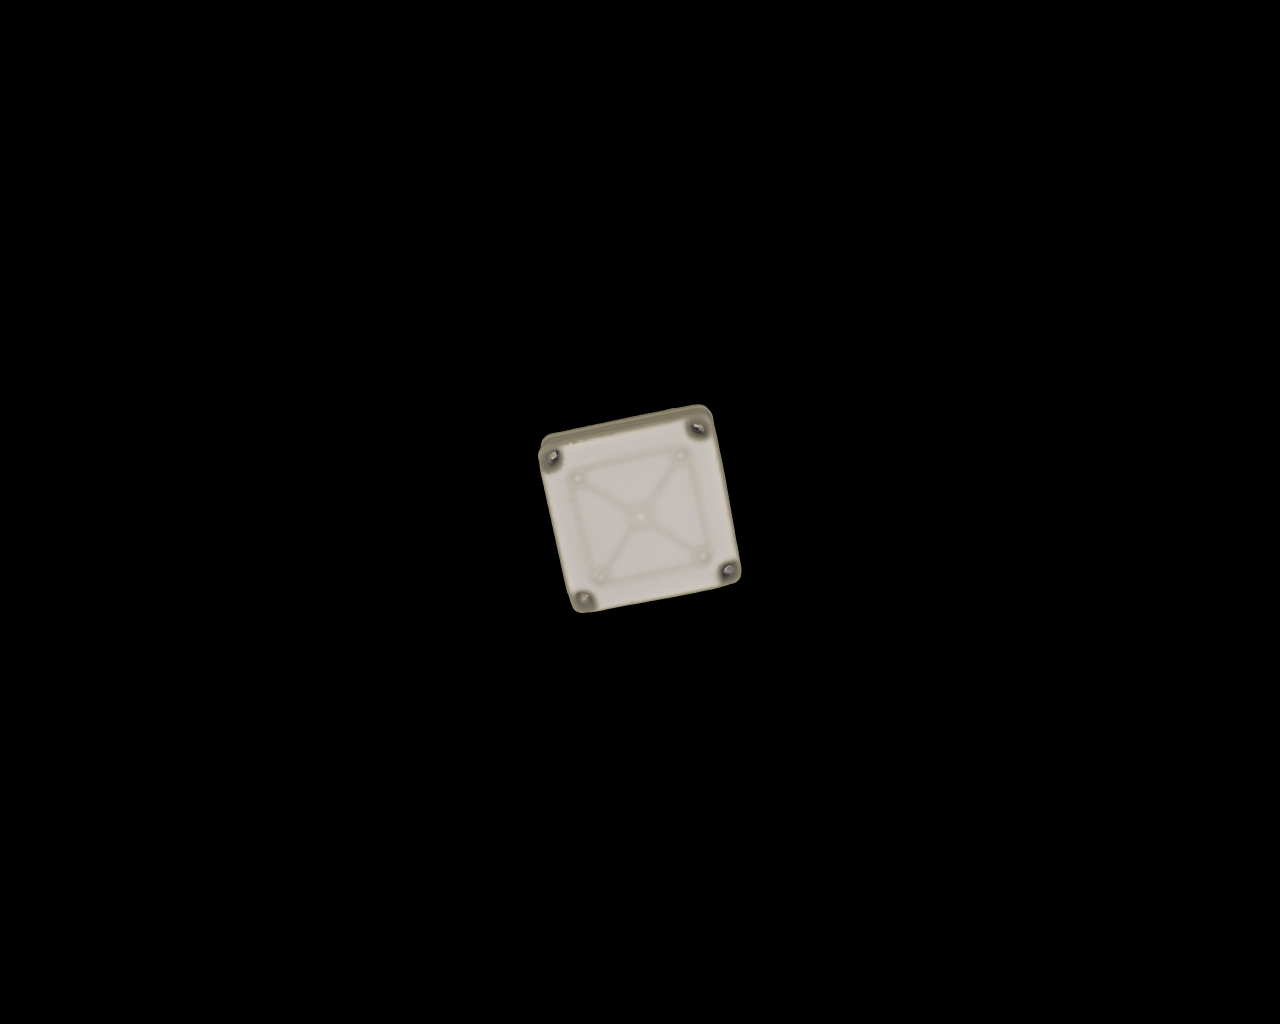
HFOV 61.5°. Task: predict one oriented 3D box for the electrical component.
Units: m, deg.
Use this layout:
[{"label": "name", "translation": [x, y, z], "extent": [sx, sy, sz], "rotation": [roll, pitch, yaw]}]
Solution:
[{"label": "electrical component", "translation": [0.001, -0.003, 0.650], "extent": [0.109, 0.108, 0.056], "rotation": [-11, 11, 2]}]
